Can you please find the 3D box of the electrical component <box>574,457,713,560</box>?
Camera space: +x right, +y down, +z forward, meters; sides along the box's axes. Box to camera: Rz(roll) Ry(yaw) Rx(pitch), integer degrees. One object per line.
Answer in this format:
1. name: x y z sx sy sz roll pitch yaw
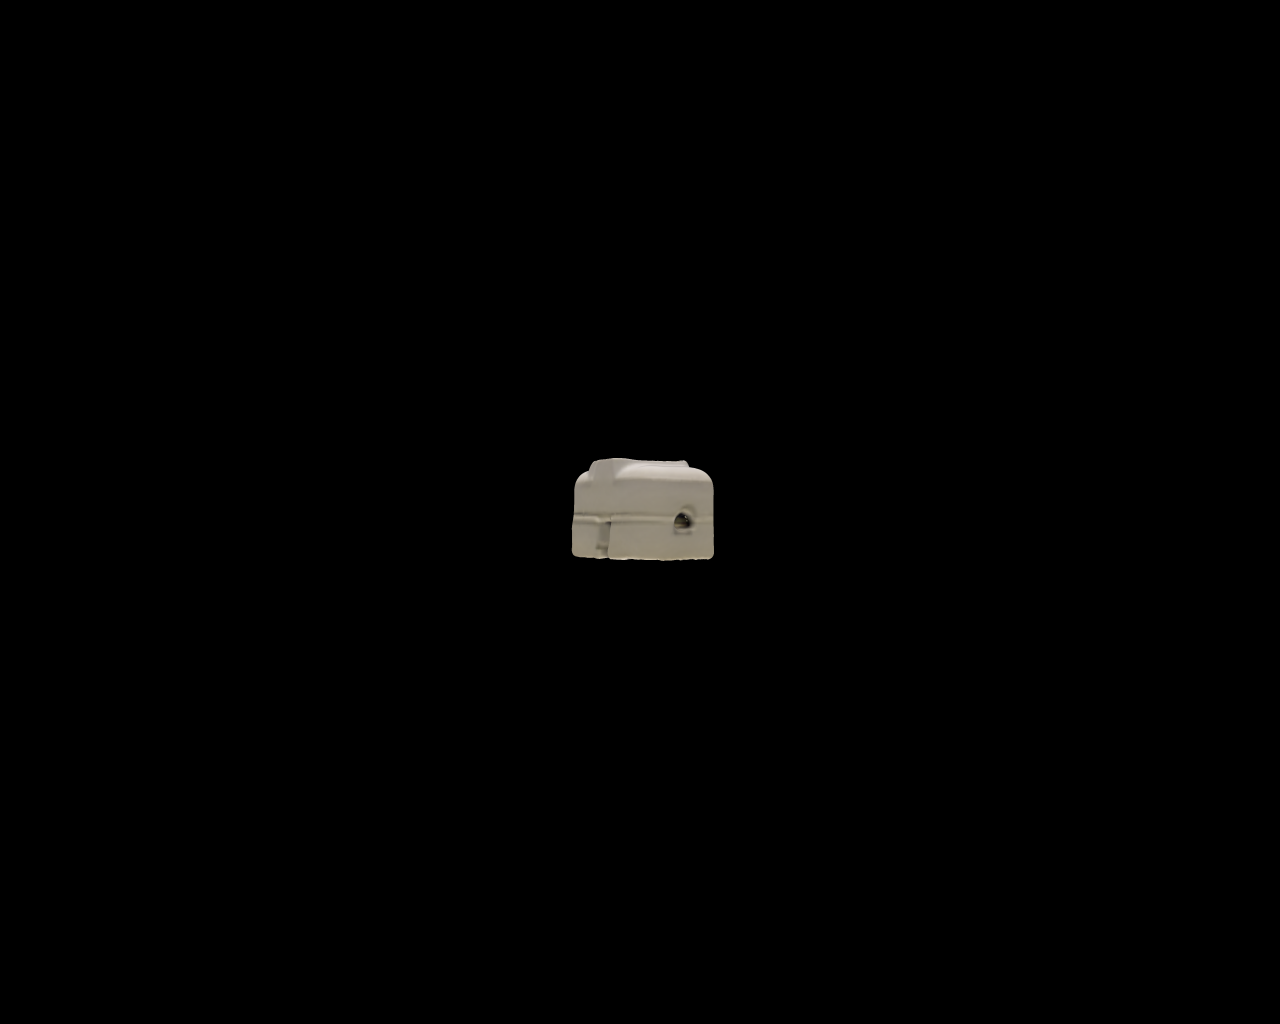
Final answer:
1. electrical component: 0.001 -0.003 0.650 0.054 0.059 0.095 0 0 -32
